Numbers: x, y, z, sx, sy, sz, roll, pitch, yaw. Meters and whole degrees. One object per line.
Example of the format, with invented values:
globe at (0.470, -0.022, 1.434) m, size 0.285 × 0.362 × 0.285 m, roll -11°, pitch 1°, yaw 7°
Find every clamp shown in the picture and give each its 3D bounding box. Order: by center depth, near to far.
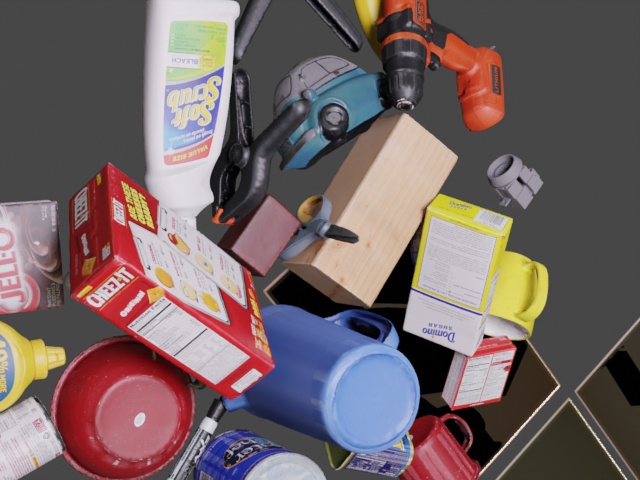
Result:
clamp at (-0.070, -0.093, 1.152) m, size 0.039 × 0.120 × 0.171 m, roll 5°, pitch 102°, yaw -42°
clamp at (-0.048, -0.299, 1.201) m, size 0.164 × 0.036 × 0.210 m, roll -18°, pitch 97°, yaw -24°

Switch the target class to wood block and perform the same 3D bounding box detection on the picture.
wood block at (0.058, -0.034, 1.228) m, size 0.090 × 0.091 × 0.206 m, roll 37°, pitch 76°, yaw -22°

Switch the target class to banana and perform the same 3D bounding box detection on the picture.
banana at (0.072, -0.277, 1.259) m, size 0.069 × 0.037 × 0.198 m, roll -14°, pitch 97°, yaw -24°

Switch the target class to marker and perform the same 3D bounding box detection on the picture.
marker at (-0.136, 0.227, 1.180) m, size 0.020 × 0.020 × 0.121 m, roll 36°, pitch 76°, yaw -22°

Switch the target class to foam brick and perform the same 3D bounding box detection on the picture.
foam brick at (-0.069, -0.005, 1.190) m, size 0.051 × 0.053 × 0.078 m, roll 39°, pitch 76°, yaw -21°

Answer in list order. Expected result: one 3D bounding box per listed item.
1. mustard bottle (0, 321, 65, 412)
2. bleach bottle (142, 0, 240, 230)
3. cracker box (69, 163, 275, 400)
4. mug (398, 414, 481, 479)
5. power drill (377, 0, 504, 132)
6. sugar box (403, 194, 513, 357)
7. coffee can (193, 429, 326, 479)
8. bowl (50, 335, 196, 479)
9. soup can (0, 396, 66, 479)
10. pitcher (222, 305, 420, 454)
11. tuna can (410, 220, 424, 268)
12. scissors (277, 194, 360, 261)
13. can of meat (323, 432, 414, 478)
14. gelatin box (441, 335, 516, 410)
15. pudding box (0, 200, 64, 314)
mustard bottle at (-0.349, 0.128, 1.055) m, size 0.191 × 0.058 × 0.096 m, roll -6°, pitch 90°, yaw -26°
bleach bottle at (-0.140, -0.131, 1.148) m, size 0.102 × 0.068 × 0.251 m, roll -1°, pitch 94°, yaw -25°
cracker box at (-0.151, 0.044, 1.067) m, size 0.072 × 0.164 × 0.213 m, roll -41°, pitch 124°, yaw 15°
mug at (0.138, 0.257, 1.276) m, size 0.117 × 0.093 × 0.081 m, roll -42°, pitch 103°, yaw -26°
power drill at (0.140, -0.199, 1.233) m, size 0.187 × 0.057 × 0.184 m, roll 29°, pitch 53°, yaw -41°
sugar box at (0.157, 0.042, 1.236) m, size 0.048 × 0.093 × 0.176 m, roll -47°, pitch 152°, yaw -49°
coffee can at (-0.066, 0.267, 1.148) m, size 0.102 × 0.140 × 0.103 m, roll -1°, pitch 91°, yaw -26°
bowl at (-0.200, 0.184, 1.130) m, size 0.161 × 0.055 × 0.162 m, roll -1°, pitch 92°, yaw -25°
soup can at (-0.316, 0.209, 1.067) m, size 0.102 × 0.069 × 0.068 m, roll -29°, pitch 103°, yaw -23°
pitcher at (0.009, 0.140, 1.123) m, size 0.144 × 0.243 × 0.149 m, roll 17°, pitch 86°, yaw -26°
tuna can at (0.155, 0.012, 1.307) m, size 0.086 × 0.034 × 0.086 m, roll 0°, pitch 91°, yaw -25°
scissors at (-0.008, 0.001, 1.150) m, size 0.016 × 0.202 × 0.096 m, roll 39°, pitch 99°, yaw -19°
can of meat at (0.052, 0.220, 1.228) m, size 0.083 × 0.102 × 0.058 m, roll 17°, pitch 124°, yaw -28°
gelatin box at (0.195, 0.162, 1.311) m, size 0.073 × 0.030 × 0.089 m, roll -7°, pitch 125°, yaw -25°
pudding box at (-0.311, 0.018, 1.081) m, size 0.089 × 0.039 × 0.113 m, roll -5°, pitch 94°, yaw -25°
